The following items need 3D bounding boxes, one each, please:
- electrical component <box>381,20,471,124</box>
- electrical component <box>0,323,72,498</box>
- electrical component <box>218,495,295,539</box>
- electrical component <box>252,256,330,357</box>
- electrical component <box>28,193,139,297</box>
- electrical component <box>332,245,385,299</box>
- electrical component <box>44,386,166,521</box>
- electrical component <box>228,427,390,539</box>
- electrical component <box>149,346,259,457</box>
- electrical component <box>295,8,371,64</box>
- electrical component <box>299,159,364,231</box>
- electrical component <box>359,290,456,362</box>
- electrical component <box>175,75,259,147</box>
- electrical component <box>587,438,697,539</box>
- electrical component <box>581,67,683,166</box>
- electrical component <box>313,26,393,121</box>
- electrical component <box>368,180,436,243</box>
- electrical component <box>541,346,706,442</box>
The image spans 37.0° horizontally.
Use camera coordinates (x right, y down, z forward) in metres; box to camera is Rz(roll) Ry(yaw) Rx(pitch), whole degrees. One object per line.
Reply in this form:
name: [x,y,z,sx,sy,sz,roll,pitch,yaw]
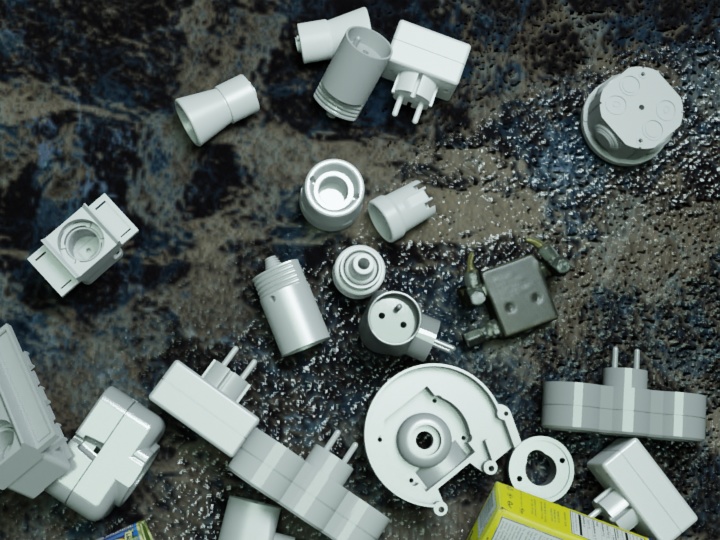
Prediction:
electrical component: [0.051,-0.165,0.936,0.066,0.047,0.076,20,79,-2]
electrical component: [-0.273,0.112,0.825,0.079,0.063,0.121,-39,53,2]
electrical component: [-0.076,0.227,0.861,0.079,0.043,0.077,14,79,-3]
electrical component: [-0.060,0.027,0.896,0.043,0.043,0.081,-22,83,-8]
electrical component: [-0.223,-0.018,0.878,0.081,0.064,0.042,-42,86,-11]
electrical component: [0.000,0.000,0.896,0.043,0.062,0.043,1,80,-6]
electrical component: [-0.200,0.148,0.857,0.059,0.053,0.095,33,79,1]
electrical component: [-0.030,0.163,0.856,0.138,0.052,0.073,38,78,-19]
electrical component: [-0.115,0.098,0.877,0.083,0.047,0.075,36,79,1]
electrical component: [-0.024,-0.202,0.939,0.065,0.044,0.044,-10,82,-2]
electrical component: [-0.023,-0.064,0.912,0.055,0.047,0.055,1,81,-5]
electrical component: [0.040,0.051,0.884,0.079,0.077,0.043,23,79,-1]
electrical component: [-0.120,-0.139,0.920,0.065,0.044,0.044,-29,84,-14]
electrical component: [0.219,0.195,0.892,0.076,0.047,0.083,-36,85,-10]
electrical component: [0.239,-0.135,0.947,0.080,0.051,0.080,1,81,-5]
electrical component: [-0.009,-0.163,0.919,0.043,0.081,0.043,18,42,-17]
electrical component: [0.036,-0.051,0.921,0.046,0.040,0.040,-30,84,-16]
electrical component: [0.223,0.102,0.905,0.138,0.052,0.073,6,80,-4]
